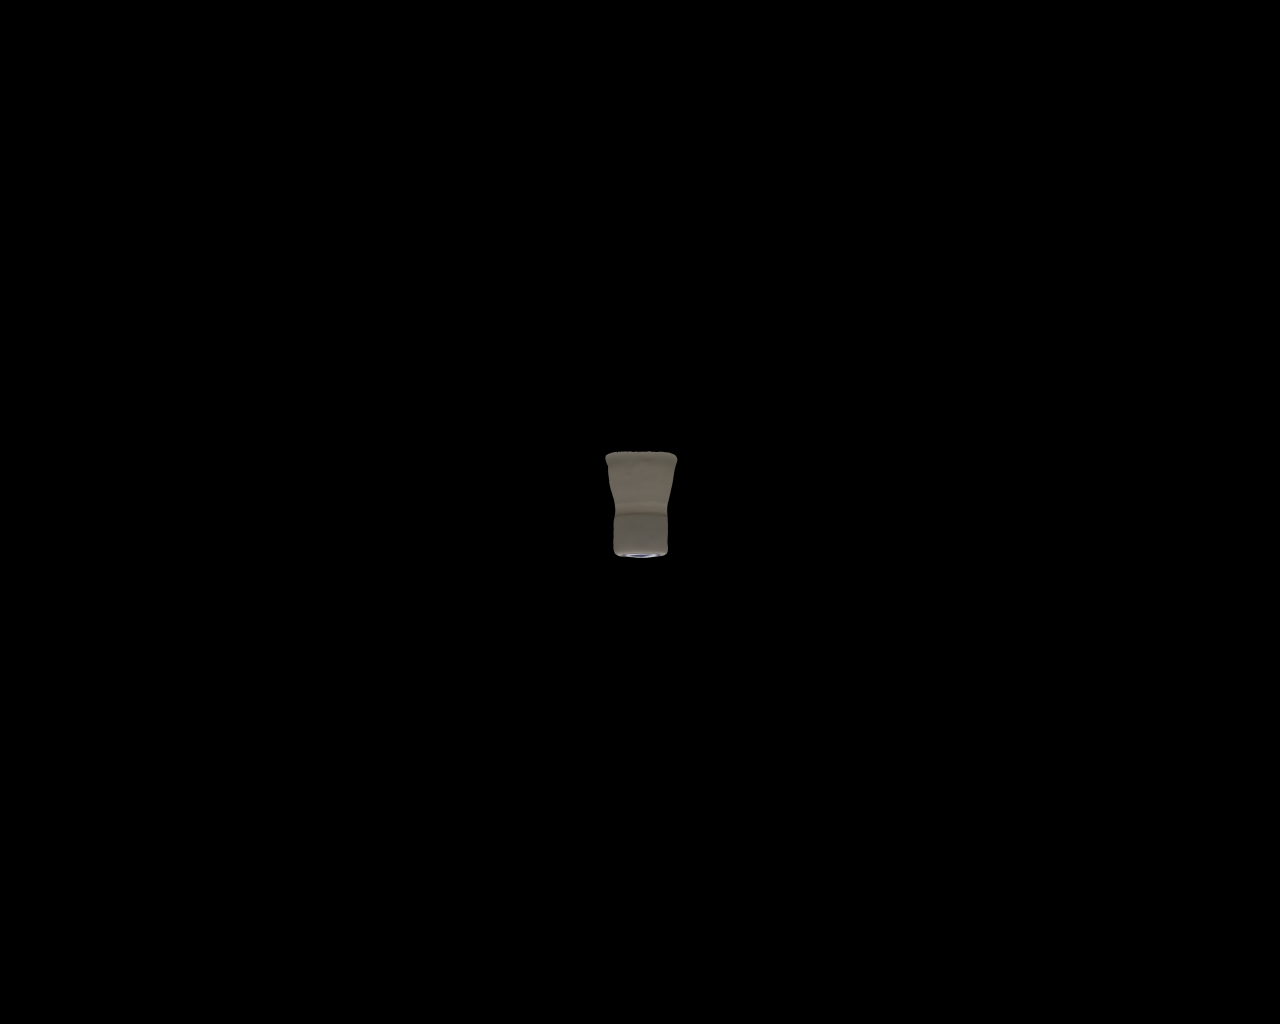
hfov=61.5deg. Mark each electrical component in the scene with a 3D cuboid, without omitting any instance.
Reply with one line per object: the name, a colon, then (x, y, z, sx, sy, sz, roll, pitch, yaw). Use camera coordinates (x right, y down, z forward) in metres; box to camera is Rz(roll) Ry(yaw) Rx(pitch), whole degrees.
electrical component: (0.001, -0.003, 0.650, 0.044, 0.065, 0.044, 0, -7, 0)
